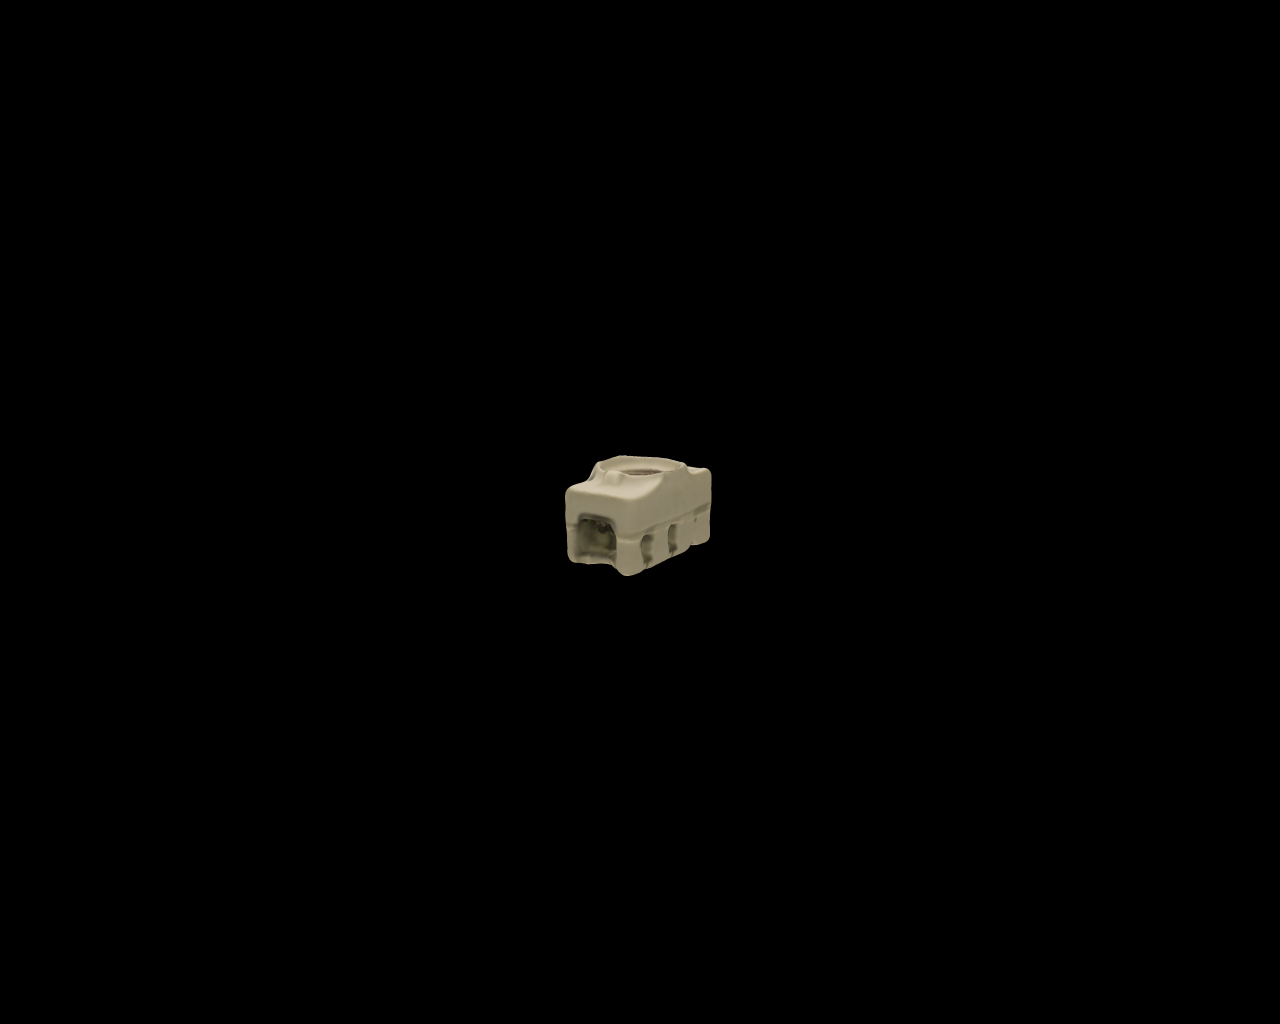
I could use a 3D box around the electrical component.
[{"bbox_3d":[0.001,-0.003,0.650,0.050,0.055,0.090,11,19,34],"label":"electrical component"}]
